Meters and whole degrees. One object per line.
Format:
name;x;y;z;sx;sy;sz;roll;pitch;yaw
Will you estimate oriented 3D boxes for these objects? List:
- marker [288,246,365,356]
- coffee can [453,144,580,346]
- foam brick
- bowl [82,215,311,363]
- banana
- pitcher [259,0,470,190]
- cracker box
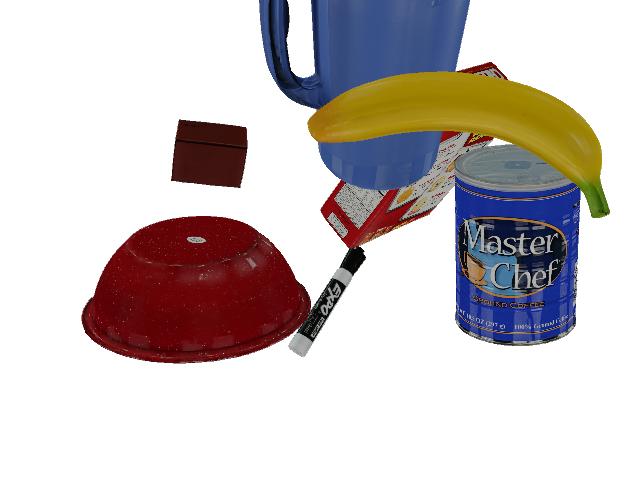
marker;0.008;0.056;1.022;0.020;0.121;0.020;29;-18;11
coffee can;0.162;0.002;0.884;0.103;0.140;0.103;-3;22;1
foam brick;-0.120;-0.095;1.163;0.078;0.051;0.053;6;30;-6
bowl;-0.087;0.024;0.746;0.162;0.055;0.162;-1;22;0
banana;0.094;-0.073;0.670;0.198;0.069;0.037;15;-19;2
pitcher;0.043;-0.157;0.871;0.149;0.243;0.144;18;50;14
cracker box;0.114;-0.099;1.225;0.163;0.072;0.214;-23;-23;-45
